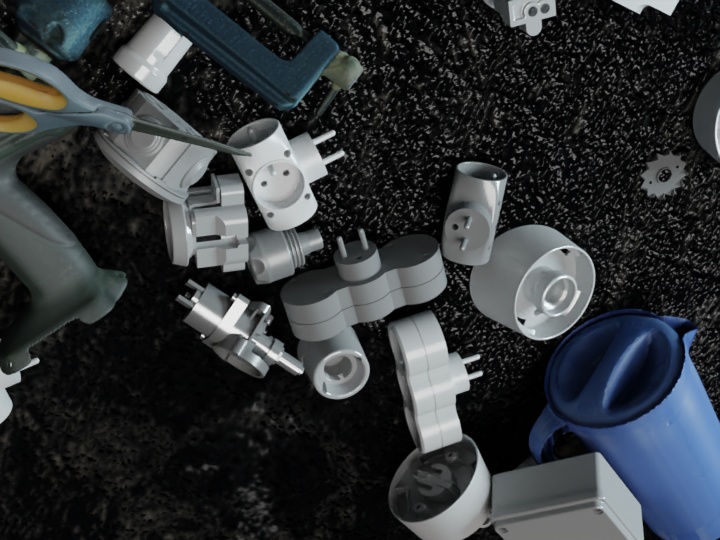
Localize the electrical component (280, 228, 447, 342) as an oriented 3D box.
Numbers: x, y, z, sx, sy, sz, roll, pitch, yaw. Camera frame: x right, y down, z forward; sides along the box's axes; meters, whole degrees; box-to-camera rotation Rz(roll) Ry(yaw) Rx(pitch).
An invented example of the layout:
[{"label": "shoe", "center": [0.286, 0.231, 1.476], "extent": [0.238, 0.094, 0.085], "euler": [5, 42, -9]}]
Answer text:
[{"label": "electrical component", "center": [0.000, 0.000, 0.888], "extent": [0.138, 0.052, 0.073], "euler": [-20, 121, -8]}]

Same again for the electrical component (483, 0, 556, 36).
[{"label": "electrical component", "center": [0.117, -0.216, 0.810], "extent": [0.048, 0.055, 0.066], "euler": [-17, 121, -10]}]

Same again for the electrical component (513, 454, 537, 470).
[{"label": "electrical component", "center": [0.210, 0.230, 1.082], "extent": [0.074, 0.052, 0.138], "euler": [-40, 122, 5]}]

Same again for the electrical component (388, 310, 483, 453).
[{"label": "electrical component", "center": [0.075, 0.096, 0.965], "extent": [0.074, 0.052, 0.138], "euler": [-18, 121, -9]}]

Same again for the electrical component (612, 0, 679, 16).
[{"label": "electrical component", "center": [0.206, -0.236, 0.832], "extent": [0.089, 0.050, 0.055], "euler": [18, 110, -26]}]

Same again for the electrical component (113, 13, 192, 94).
[{"label": "electrical component", "center": [-0.146, -0.155, 0.765], "extent": [0.040, 0.040, 0.046], "euler": [38, 95, -31]}]

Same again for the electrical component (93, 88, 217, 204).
[{"label": "electrical component", "center": [-0.147, -0.089, 0.776], "extent": [0.080, 0.080, 0.051], "euler": [37, 96, -31]}]

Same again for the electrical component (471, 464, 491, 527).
[{"label": "electrical component", "center": [0.109, 0.222, 1.038], "extent": [0.048, 0.062, 0.048], "euler": [-8, 119, -14]}]

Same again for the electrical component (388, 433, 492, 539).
[{"label": "electrical component", "center": [0.075, 0.201, 0.995], "extent": [0.099, 0.099, 0.064], "euler": [-34, 128, 1]}]

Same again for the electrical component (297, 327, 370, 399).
[{"label": "electrical component", "center": [-0.022, 0.078, 0.926], "extent": [0.055, 0.047, 0.055], "euler": [-8, 119, -15]}]

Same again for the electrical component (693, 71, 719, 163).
[{"label": "electrical component", "center": [0.341, -0.129, 0.926], "extent": [0.099, 0.064, 0.099], "euler": [-8, 119, -15]}]

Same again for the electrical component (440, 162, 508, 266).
[{"label": "electrical component", "center": [0.091, -0.040, 0.884], "extent": [0.043, 0.079, 0.077], "euler": [13, 116, 8]}]

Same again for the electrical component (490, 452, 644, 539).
[{"label": "electrical component", "center": [0.189, 0.223, 0.978], "extent": [0.109, 0.056, 0.108], "euler": [-19, 133, 26]}]

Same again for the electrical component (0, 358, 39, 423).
[{"label": "electrical component", "center": [-0.292, 0.079, 0.838], "extent": [0.079, 0.043, 0.077], "euler": [-23, 122, -5]}]

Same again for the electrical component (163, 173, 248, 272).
[{"label": "electrical component", "center": [-0.119, -0.034, 0.827], "extent": [0.057, 0.058, 0.078], "euler": [-8, 126, -15]}]

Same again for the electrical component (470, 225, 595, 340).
[{"label": "electrical component", "center": [0.156, 0.011, 0.955], "extent": [0.099, 0.064, 0.099], "euler": [-14, 120, -27]}]

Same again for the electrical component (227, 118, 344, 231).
[{"label": "electrical component", "center": [-0.051, -0.081, 0.832], "extent": [0.079, 0.044, 0.077], "euler": [-27, 122, -3]}]

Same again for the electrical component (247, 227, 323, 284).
[{"label": "electrical component", "center": [-0.061, -0.016, 0.865], "extent": [0.062, 0.043, 0.043], "euler": [-19, 121, -10]}]
